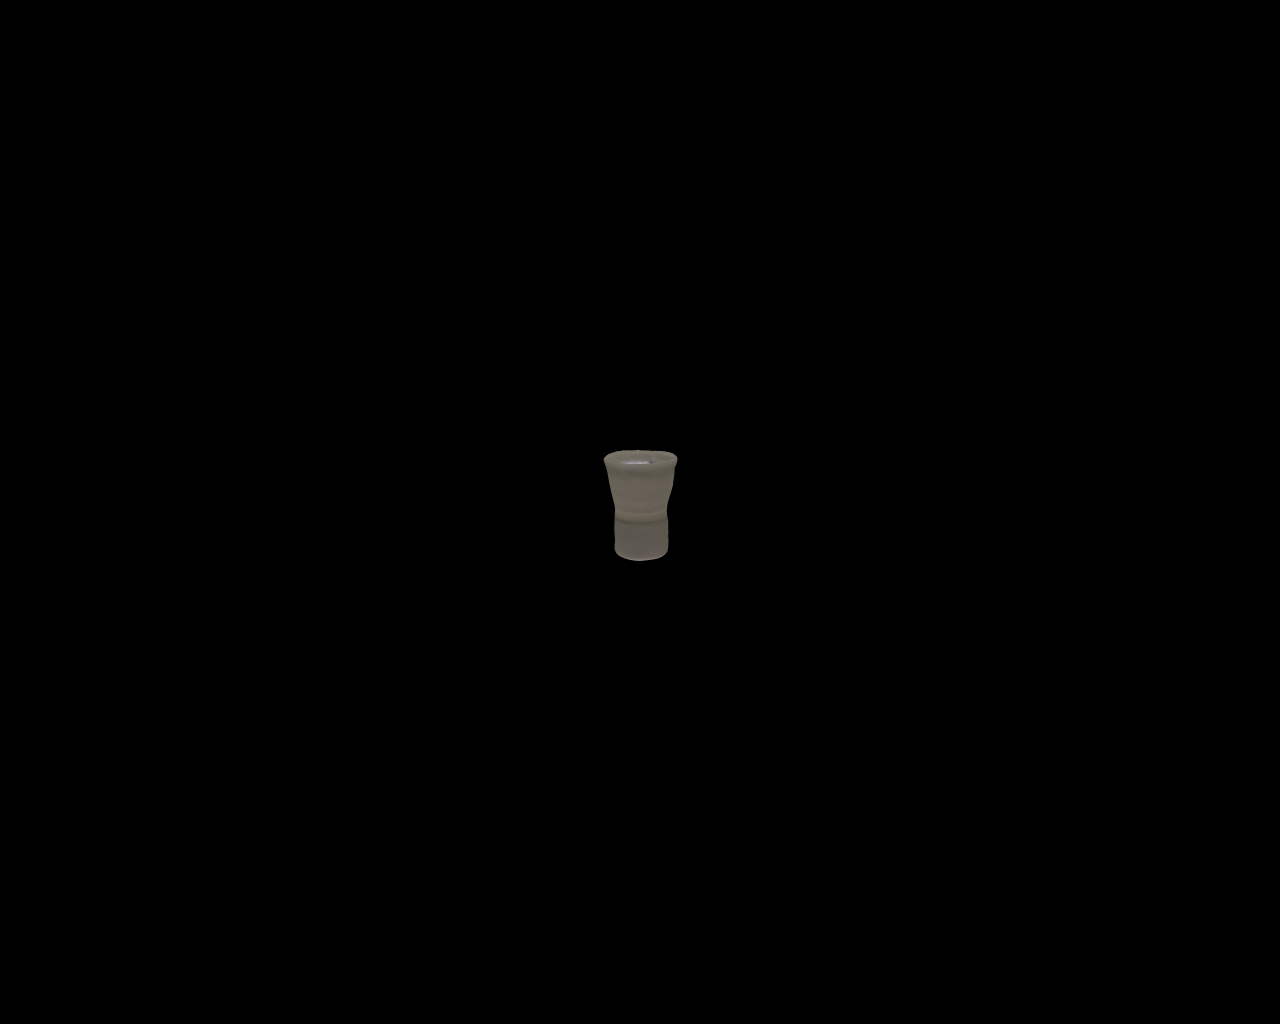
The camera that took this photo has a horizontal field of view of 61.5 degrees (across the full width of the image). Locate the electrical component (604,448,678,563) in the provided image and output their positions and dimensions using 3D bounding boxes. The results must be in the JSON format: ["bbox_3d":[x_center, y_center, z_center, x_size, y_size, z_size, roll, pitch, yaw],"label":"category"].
[{"bbox_3d":[0.001,-0.003,0.650,0.044,0.065,0.044,0,16,0],"label":"electrical component"}]
